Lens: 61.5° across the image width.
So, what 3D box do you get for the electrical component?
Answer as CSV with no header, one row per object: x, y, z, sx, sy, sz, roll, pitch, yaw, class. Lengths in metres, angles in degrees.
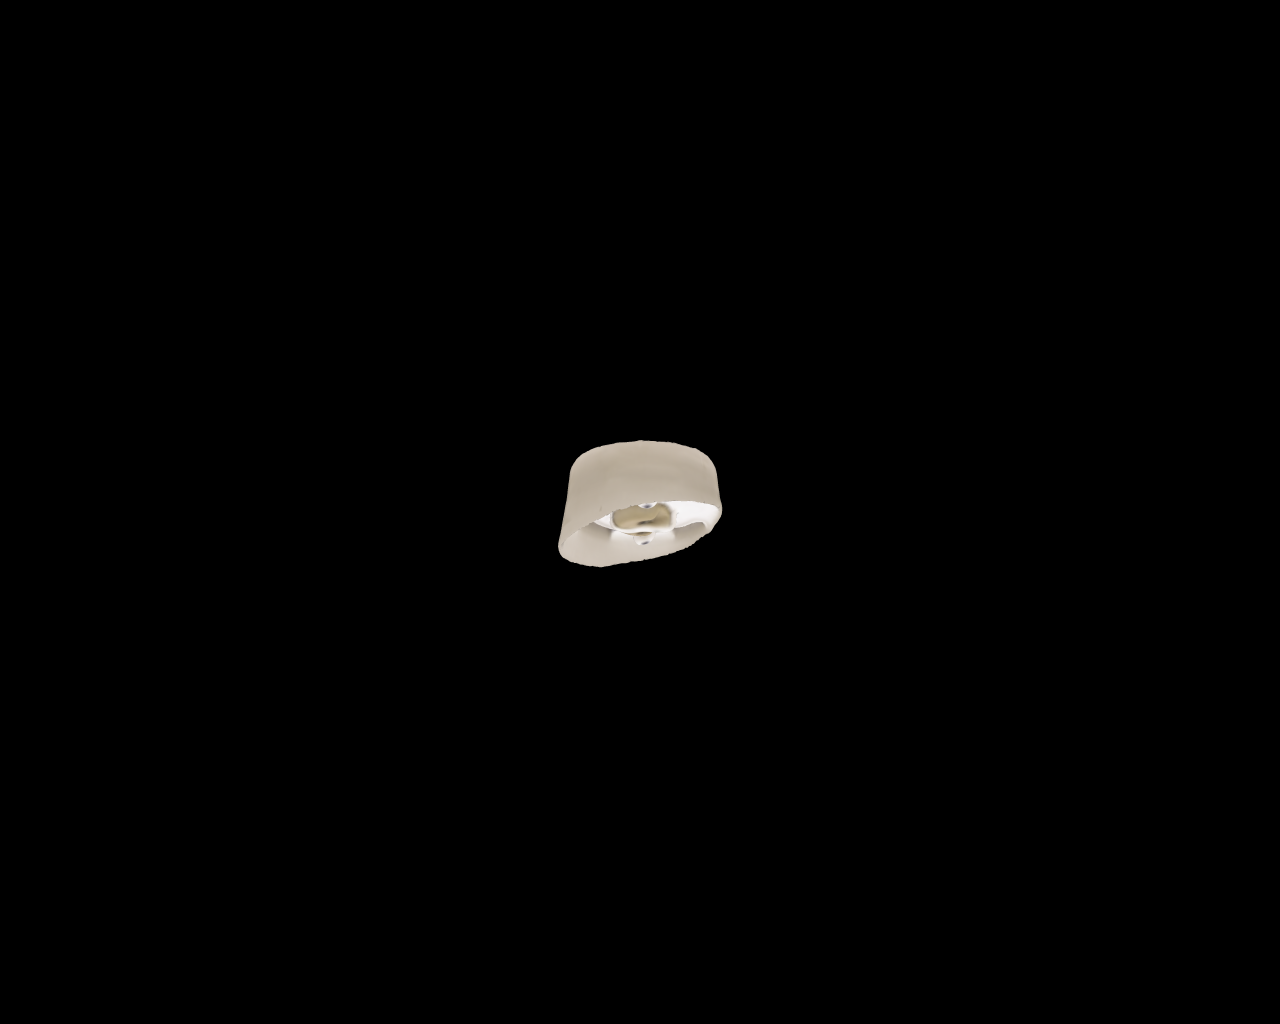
0.001,-0.003,0.650,0.099,0.064,0.099,0,-22,0,electrical component
